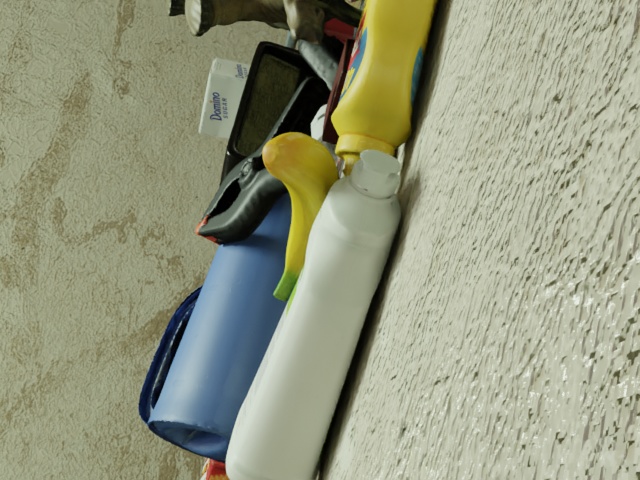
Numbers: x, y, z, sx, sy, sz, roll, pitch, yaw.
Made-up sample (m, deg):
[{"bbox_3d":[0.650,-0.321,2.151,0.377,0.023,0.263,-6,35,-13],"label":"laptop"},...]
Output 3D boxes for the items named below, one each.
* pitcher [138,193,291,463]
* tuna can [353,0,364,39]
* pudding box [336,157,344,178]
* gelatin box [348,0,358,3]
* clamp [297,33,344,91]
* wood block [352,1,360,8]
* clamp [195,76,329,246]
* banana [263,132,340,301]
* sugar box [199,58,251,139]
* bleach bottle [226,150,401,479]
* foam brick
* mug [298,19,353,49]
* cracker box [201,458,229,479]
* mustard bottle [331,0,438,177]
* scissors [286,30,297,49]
[{"bbox_3d":[-0.063,0.077,0.957,0.145,0.149,0.242,119,168,-66],"label":"pitcher"},{"bbox_3d":[0.059,-0.232,1.079,0.086,0.033,0.086,-167,91,-85],"label":"tuna can"},{"bbox_3d":[0.028,-0.046,0.848,0.114,0.039,0.090,111,172,-57],"label":"pudding box"},{"bbox_3d":[0.058,-0.299,1.116,0.073,0.030,0.089,-29,-32,-42],"label":"gelatin box"},{"bbox_3d":[0.017,-0.181,1.084,0.036,0.164,0.210,-46,36,14],"label":"clamp"},{"bbox_3d":[0.049,-0.364,1.255,0.090,0.090,0.206,109,173,-47],"label":"wood block"},{"bbox_3d":[-0.045,-0.061,0.908,0.172,0.039,0.120,-35,30,36],"label":"clamp"},{"bbox_3d":[-0.010,-0.025,0.747,0.198,0.037,0.069,87,-155,-59],"label":"banana"},{"bbox_3d":[-0.053,-0.158,1.297,0.048,0.176,0.093,-81,7,-49],"label":"sugar box"},{"bbox_3d":[0.001,0.056,0.731,0.102,0.068,0.251,-78,7,-59],"label":"bleach bottle"},{"bbox_3d":[0.036,-0.122,0.916,0.053,0.051,0.078,-82,7,-47],"label":"foam brick"},{"bbox_3d":[0.021,-0.246,1.272,0.093,0.081,0.117,110,173,-50],"label":"mug"},{"bbox_3d":[-0.093,0.250,1.194,0.164,0.072,0.214,-81,6,-47],"label":"cracker box"},{"bbox_3d":[0.048,-0.128,0.758,0.096,0.058,0.191,118,165,-81],"label":"mustard bottle"},{"bbox_3d":[-0.024,-0.271,1.261,0.202,0.016,0.096,170,113,-85],"label":"scissors"}]
